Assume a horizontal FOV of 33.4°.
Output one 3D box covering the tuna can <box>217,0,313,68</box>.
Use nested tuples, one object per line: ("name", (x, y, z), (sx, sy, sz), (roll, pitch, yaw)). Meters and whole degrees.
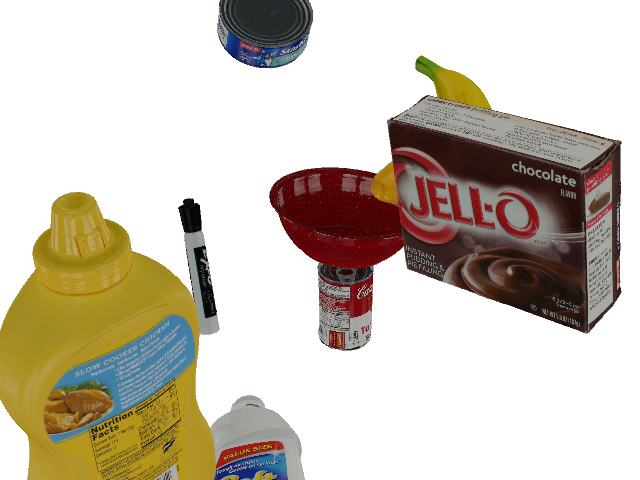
("tuna can", (-0.051, -0.199, 0.975), (0.086, 0.086, 0.034), (0, -32, -11))

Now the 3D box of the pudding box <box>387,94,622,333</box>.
("pudding box", (0.089, -0.015, 0.521), (0.114, 0.090, 0.039), (18, 43, 37))

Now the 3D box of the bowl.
("bowl", (0.026, -0.017, 1.085), (0.162, 0.055, 0.162), (5, 28, -3))

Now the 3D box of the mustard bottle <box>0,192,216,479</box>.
("mustard bottle", (-0.099, 0.062, 0.492), (0.096, 0.192, 0.058), (-28, 44, -32))

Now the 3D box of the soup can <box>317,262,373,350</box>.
("soup can", (0.030, 0.076, 1.312), (0.068, 0.102, 0.068), (0, 31, 0))

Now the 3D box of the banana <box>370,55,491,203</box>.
("banana", (0.084, -0.070, 0.731), (0.069, 0.037, 0.197), (11, 33, 8))

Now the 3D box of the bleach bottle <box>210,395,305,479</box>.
("bleach bottle", (-0.060, 0.203, 0.807), (0.102, 0.068, 0.251), (-4, 28, -3))

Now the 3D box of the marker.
("marker", (-0.107, 0.023, 0.937), (0.020, 0.121, 0.020), (-7, 12, 1))
